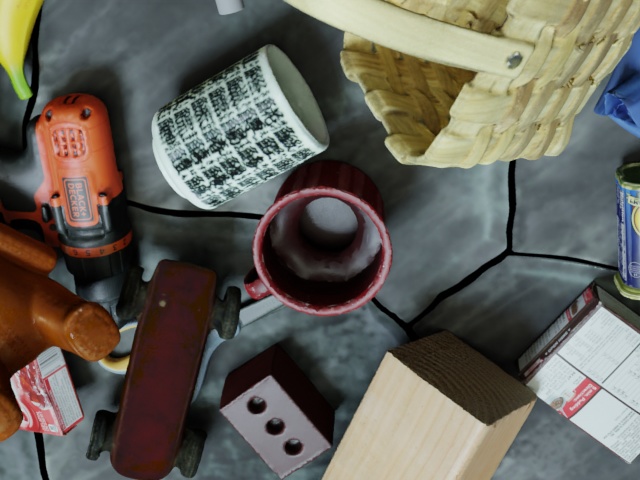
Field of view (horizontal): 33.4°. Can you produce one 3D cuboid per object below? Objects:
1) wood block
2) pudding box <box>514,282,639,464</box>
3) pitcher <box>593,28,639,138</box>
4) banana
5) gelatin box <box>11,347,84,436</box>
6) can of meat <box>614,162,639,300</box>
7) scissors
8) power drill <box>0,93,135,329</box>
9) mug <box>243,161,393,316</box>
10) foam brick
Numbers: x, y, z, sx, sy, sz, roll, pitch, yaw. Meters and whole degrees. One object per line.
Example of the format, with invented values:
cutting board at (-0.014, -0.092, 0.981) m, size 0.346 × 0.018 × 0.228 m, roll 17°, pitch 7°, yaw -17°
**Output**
wood block at (0.063, 0.181, 0.791) m, size 0.090 × 0.090 × 0.206 m, roll 36°, pitch 114°, yaw 26°
pudding box at (0.216, 0.100, 0.790) m, size 0.113 × 0.039 × 0.090 m, roll 36°, pitch 109°, yaw -11°
pitcher at (0.278, -0.161, 0.641) m, size 0.145 × 0.149 × 0.243 m, roll 23°, pitch 110°, yaw 12°
banana at (-0.168, -0.188, 0.709) m, size 0.069 × 0.037 × 0.198 m, roll 35°, pitch 111°, yaw -21°
gelatin box at (-0.227, 0.104, 0.819) m, size 0.073 × 0.030 × 0.089 m, roll 1°, pitch 114°, yaw 34°
can of meat at (0.255, -0.010, 0.733) m, size 0.102 × 0.057 × 0.084 m, roll -5°, pitch 109°, yaw 7°
scissors at (-0.072, 0.084, 0.820) m, size 0.202 × 0.016 × 0.096 m, roll -11°, pitch 112°, yaw 9°
power drill at (-0.230, -0.014, 0.774) m, size 0.187 × 0.057 × 0.184 m, roll -2°, pitch 115°, yaw 4°
mug at (-0.005, 0.001, 0.745) m, size 0.117 × 0.081 × 0.093 m, roll -38°, pitch 104°, yaw 17°
foam brick at (-0.032, 0.130, 0.816) m, size 0.053 × 0.051 × 0.078 m, roll -36°, pitch 105°, yaw 16°
